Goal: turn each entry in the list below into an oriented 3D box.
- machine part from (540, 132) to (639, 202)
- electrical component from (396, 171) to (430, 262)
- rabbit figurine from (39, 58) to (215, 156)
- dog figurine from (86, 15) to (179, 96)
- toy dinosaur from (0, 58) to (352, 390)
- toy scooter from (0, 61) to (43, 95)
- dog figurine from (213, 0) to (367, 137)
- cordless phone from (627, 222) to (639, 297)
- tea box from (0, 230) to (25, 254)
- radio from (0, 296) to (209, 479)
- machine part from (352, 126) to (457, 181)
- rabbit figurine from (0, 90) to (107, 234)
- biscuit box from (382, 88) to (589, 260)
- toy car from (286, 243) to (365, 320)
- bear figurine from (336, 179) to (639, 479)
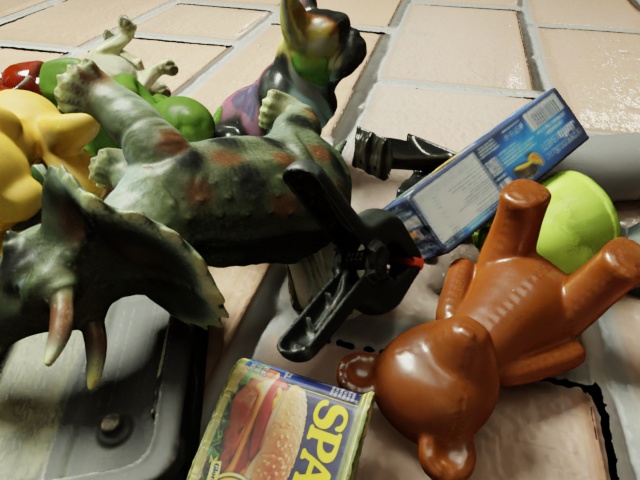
[{"bbox_3d":[0.291,-0.076,0.593,0.243,0.079,0.079,-5,37,-9],"label":"machine part"},{"bbox_3d":[0.114,-0.031,0.557,0.075,0.047,0.119,17,38,21],"label":"electrical component"},{"bbox_3d":[-0.198,-0.122,0.603,0.170,0.121,0.159,7,6,2],"label":"rabbit figurine"},{"bbox_3d":[-0.308,-0.190,0.740,0.121,0.172,0.190,40,68,-11],"label":"dog figurine"},{"bbox_3d":[-0.053,-0.031,0.404,0.405,0.131,0.192,-16,55,-42],"label":"toy dinosaur"},{"bbox_3d":[-0.437,-0.190,0.741,0.135,0.075,0.184,-2,42,-2],"label":"toy scooter"},{"bbox_3d":[-0.047,-0.173,0.603,0.192,0.219,0.108,12,35,14],"label":"dog figurine"},{"bbox_3d":[0.330,-0.042,0.460,0.089,0.184,0.146,13,38,22],"label":"cordless phone"},{"bbox_3d":[-0.267,0.067,0.402,0.098,0.068,0.170,-4,36,-6],"label":"tea box"},{"bbox_3d":[-0.148,0.088,0.370,0.131,0.073,0.230,-3,37,-5],"label":"radio"},{"bbox_3d":[0.093,-0.082,0.533,0.139,0.039,0.084,-2,35,-40],"label":"machine part"},{"bbox_3d":[-0.269,-0.085,0.460,0.162,0.121,0.173,2,31,-4],"label":"rabbit figurine"},{"bbox_3d":[0.152,-0.061,0.489,0.203,0.063,0.059,-35,91,-22],"label":"biscuit box"},{"bbox_3d":[-0.001,-0.002,0.507,0.073,0.056,0.202,-6,38,-9],"label":"toy car"},{"bbox_3d":[0.116,0.057,0.374,0.196,0.131,0.120,-23,53,-37],"label":"bear figurine"}]
